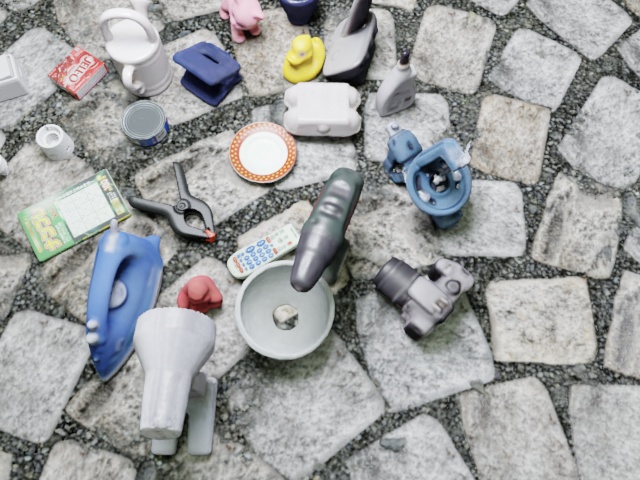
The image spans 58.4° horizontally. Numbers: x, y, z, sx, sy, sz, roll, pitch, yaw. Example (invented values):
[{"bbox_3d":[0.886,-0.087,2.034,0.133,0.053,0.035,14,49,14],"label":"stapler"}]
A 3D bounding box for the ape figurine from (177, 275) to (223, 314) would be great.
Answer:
[{"bbox_3d":[-0.205,0.092,0.972,0.078,0.092,0.076,10,71,2],"label":"ape figurine"}]

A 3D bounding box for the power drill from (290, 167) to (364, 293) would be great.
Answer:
[{"bbox_3d":[0.009,0.003,0.948,0.075,0.208,0.230,19,72,5],"label":"power drill"}]

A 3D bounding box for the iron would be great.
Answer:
[{"bbox_3d":[-0.343,0.096,0.940,0.118,0.141,0.258,6,71,1],"label":"iron"}]

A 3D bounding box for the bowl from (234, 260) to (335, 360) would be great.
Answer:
[{"bbox_3d":[-0.059,0.124,0.975,0.167,0.075,0.167,1,71,-2],"label":"bowl"}]

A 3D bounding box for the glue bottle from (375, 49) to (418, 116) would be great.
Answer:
[{"bbox_3d":[0.149,-0.299,1.073,0.078,0.173,0.037,-21,73,-8],"label":"glue bottle"}]

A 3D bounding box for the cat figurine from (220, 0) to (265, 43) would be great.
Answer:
[{"bbox_3d":[-0.159,-0.466,1.149,0.067,0.118,0.127,-28,74,-10],"label":"cat figurine"}]

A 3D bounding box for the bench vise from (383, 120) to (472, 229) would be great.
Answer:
[{"bbox_3d":[0.180,-0.128,0.992,0.207,0.220,0.121,36,74,10],"label":"bench vise"}]

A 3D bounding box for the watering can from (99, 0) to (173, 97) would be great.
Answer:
[{"bbox_3d":[-0.348,-0.369,1.070,0.101,0.194,0.173,-17,73,-7],"label":"watering can"}]

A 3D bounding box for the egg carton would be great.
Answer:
[{"bbox_3d":[0.005,-0.249,1.106,0.150,0.069,0.107,0,71,-2],"label":"egg carton"}]

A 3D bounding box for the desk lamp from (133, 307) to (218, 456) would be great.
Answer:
[{"bbox_3d":[-0.214,0.220,0.864,0.118,0.213,0.203,0,71,-1],"label":"desk lamp"}]

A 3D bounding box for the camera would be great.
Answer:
[{"bbox_3d":[0.172,0.079,0.985,0.136,0.101,0.143,40,75,11],"label":"camera"}]

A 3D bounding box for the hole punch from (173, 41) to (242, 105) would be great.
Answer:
[{"bbox_3d":[-0.219,-0.339,1.118,0.108,0.091,0.101,34,74,10],"label":"hole punch"}]

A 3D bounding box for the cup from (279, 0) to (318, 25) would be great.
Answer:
[{"bbox_3d":[-0.056,-0.495,1.174,0.117,0.095,0.092,27,73,7],"label":"cup"}]

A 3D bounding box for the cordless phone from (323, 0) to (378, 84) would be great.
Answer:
[{"bbox_3d":[0.063,-0.403,1.100,0.094,0.185,0.147,12,71,3],"label":"cordless phone"}]

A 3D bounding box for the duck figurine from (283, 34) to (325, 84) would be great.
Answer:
[{"bbox_3d":[-0.032,-0.373,1.139,0.077,0.086,0.105,38,74,11],"label":"duck figurine"}]
